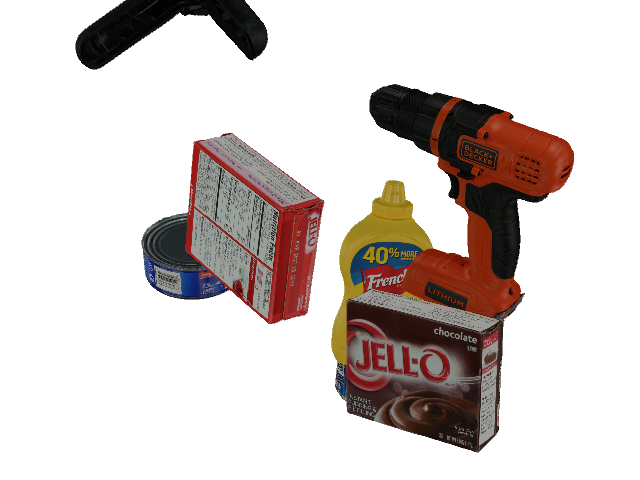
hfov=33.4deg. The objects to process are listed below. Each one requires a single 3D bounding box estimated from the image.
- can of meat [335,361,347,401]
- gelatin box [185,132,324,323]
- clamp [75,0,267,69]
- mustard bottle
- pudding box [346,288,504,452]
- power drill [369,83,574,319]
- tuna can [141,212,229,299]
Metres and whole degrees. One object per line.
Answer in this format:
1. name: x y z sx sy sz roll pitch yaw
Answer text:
1. can of meat: 0.070 0.153 1.346 0.102 0.084 0.057 -6 27 -22
2. gelatin box: -0.038 -0.008 0.590 0.030 0.073 0.089 -17 39 -36
3. clamp: -0.075 -0.164 0.700 0.120 0.039 0.171 9 47 12
4. mustard bottle: 0.066 0.033 1.087 0.096 0.192 0.058 3 16 -7
5. pudding box: 0.072 0.089 0.758 0.114 0.090 0.039 11 22 32
6. power drill: 0.115 -0.031 0.912 0.185 0.188 0.057 25 41 30
7. tuna can: -0.106 0.013 0.896 0.086 0.034 0.086 1 33 -1
